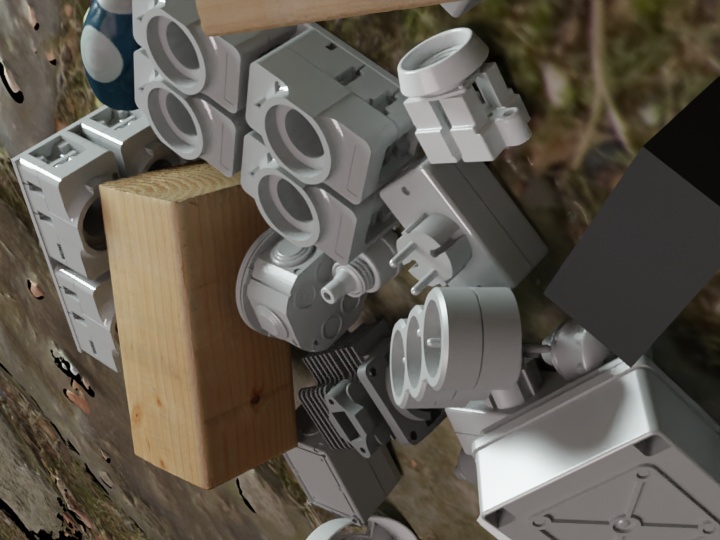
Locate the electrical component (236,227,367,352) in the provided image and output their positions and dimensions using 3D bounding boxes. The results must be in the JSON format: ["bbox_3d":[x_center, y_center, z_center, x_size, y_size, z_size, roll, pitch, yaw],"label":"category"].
[{"bbox_3d":[-0.038,0.011,0.707,0.051,0.080,0.080,23,138,40],"label":"electrical component"}]

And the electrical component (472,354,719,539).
[{"bbox_3d":[0.133,0.109,0.559,0.109,0.056,0.109,-33,124,28],"label":"electrical component"}]

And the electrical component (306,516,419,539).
[{"bbox_3d":[-0.002,0.251,0.889,0.099,0.099,0.064,57,152,-10],"label":"electrical component"}]

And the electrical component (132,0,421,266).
[{"bbox_3d":[-0.057,-0.097,0.646,0.186,0.060,0.105,37,144,19],"label":"electrical component"}]

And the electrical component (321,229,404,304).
[{"bbox_3d":[0.000,0.000,0.671,0.035,0.061,0.035,31,142,28],"label":"electrical component"}]

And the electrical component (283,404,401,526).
[{"bbox_3d":[-0.013,0.147,0.835,0.062,0.061,0.096,11,136,44],"label":"electrical component"}]

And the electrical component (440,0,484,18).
[{"bbox_3d":[0.029,-0.154,0.502,0.083,0.047,0.075,46,147,6],"label":"electrical component"}]

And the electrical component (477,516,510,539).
[{"bbox_3d":[0.144,0.164,0.657,0.121,0.079,0.063,37,122,19],"label":"electrical component"}]

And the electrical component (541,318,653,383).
[{"bbox_3d":[0.124,0.044,0.586,0.048,0.048,0.062,59,155,-12],"label":"electrical component"}]

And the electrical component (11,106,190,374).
[{"bbox_3d":[-0.178,-0.023,0.819,0.060,0.105,0.186,26,139,33],"label":"electrical component"}]

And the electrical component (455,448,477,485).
[{"bbox_3d":[0.082,0.130,0.725,0.035,0.035,0.061,49,149,3],"label":"electrical component"}]

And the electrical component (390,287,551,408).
[{"bbox_3d":[0.065,0.045,0.583,0.138,0.074,0.052,126,144,-74],"label":"electrical component"}]

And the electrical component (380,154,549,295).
[{"bbox_3d":[0.046,-0.016,0.586,0.083,0.076,0.047,52,147,-6],"label":"electrical component"}]

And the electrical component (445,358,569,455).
[{"bbox_3d":[0.092,0.072,0.646,0.083,0.047,0.075,-1,122,50],"label":"electrical component"}]

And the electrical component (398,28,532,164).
[{"bbox_3d":[0.049,-0.088,0.544,0.066,0.048,0.055,3,132,48],"label":"electrical component"}]
